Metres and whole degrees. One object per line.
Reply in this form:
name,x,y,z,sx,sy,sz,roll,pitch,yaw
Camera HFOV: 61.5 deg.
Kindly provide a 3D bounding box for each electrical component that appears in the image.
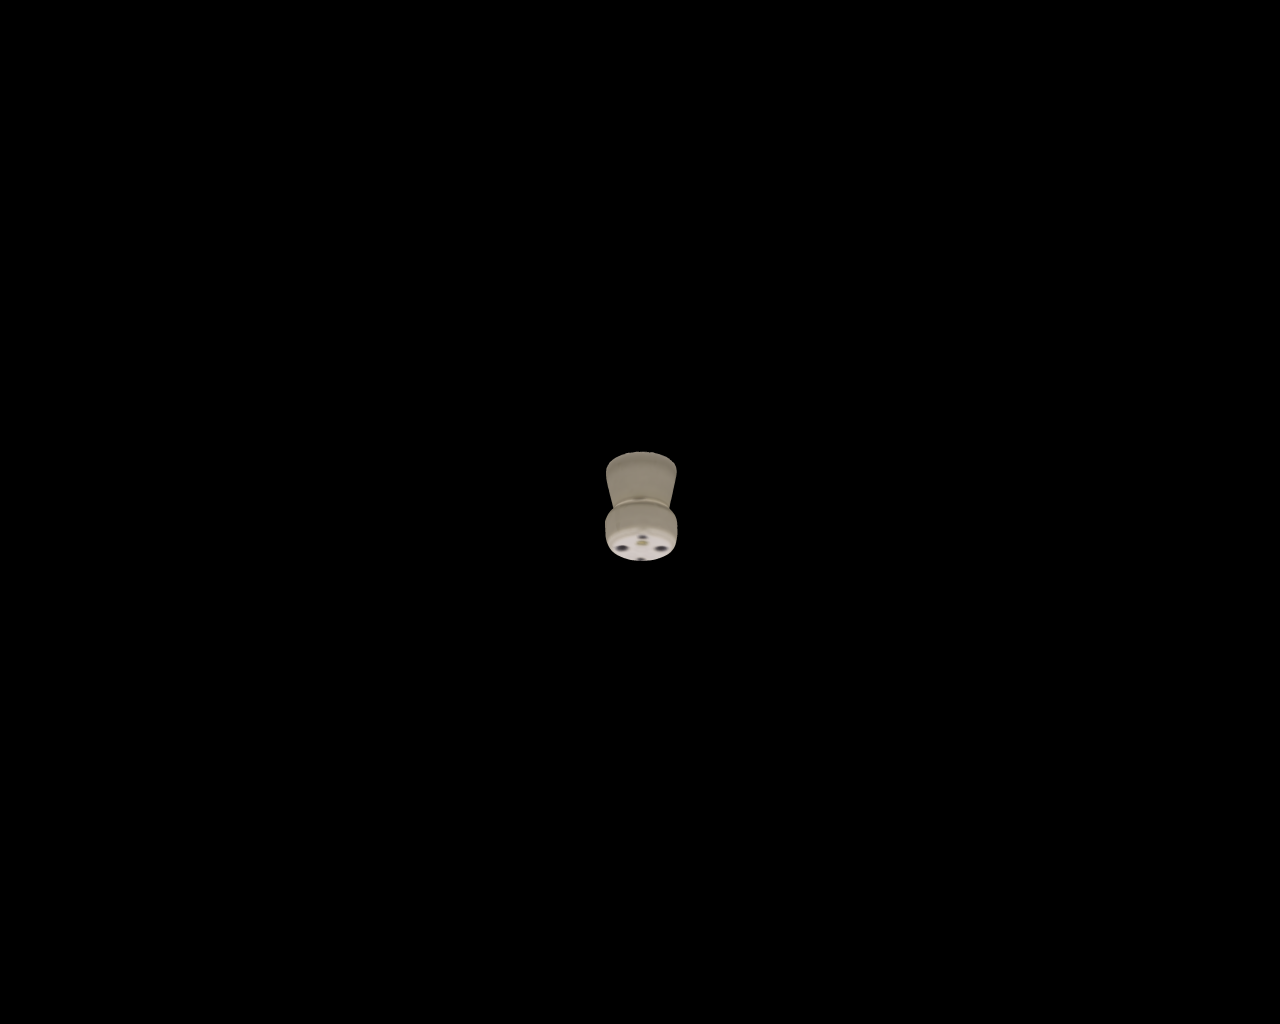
electrical component,0.001,-0.003,0.650,0.045,0.055,0.044,0,-28,0
